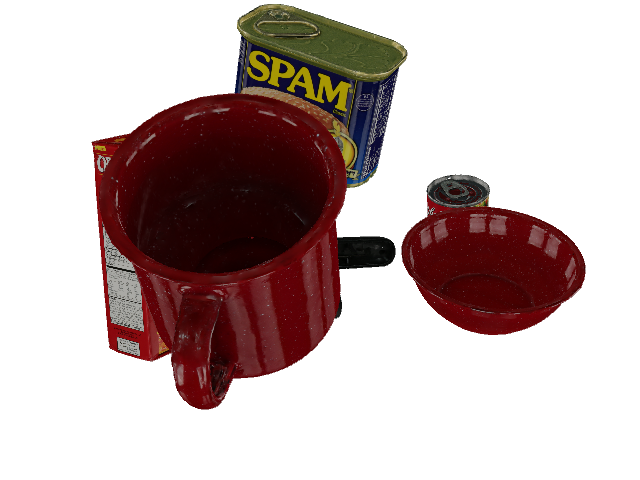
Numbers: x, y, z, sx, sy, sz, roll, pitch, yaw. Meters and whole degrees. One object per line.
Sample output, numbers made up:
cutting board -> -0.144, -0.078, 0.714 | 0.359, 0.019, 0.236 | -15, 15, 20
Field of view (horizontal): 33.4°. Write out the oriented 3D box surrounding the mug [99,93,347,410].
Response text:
mug -> -0.036, 0.012, 0.421 | 0.093, 0.117, 0.081 | 3, -37, 7

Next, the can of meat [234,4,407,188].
can of meat -> -0.005, -0.088, 0.663 | 0.102, 0.084, 0.057 | 22, 36, 16

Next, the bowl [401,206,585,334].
bowl -> 0.151, 0.035, 0.953 | 0.162, 0.055, 0.162 | 1, 35, -1

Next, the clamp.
clamp -> -0.055, 0.018, 0.842 | 0.210, 0.036, 0.164 | 6, 15, 11

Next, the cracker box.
cracker box -> -0.144, -0.006, 1.076 | 0.072, 0.214, 0.163 | 9, 18, 35

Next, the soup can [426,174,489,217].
soup can -> 0.152, -0.013, 1.177 | 0.068, 0.102, 0.068 | -4, 32, 2
